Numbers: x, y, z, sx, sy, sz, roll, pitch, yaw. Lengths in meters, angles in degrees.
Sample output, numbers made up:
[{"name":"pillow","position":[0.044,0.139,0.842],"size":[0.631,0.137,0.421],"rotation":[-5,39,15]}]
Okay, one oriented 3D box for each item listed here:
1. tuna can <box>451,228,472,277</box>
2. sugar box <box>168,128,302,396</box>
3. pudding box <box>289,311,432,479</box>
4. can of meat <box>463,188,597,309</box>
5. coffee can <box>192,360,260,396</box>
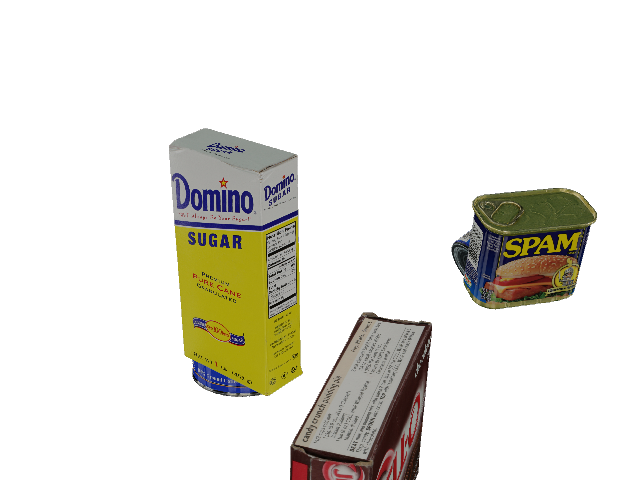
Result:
[{"name":"tuna can","position":[0.197,0.028,1.283],"size":[0.033,0.086,0.086],"rotation":[-36,10,-14]},{"name":"sugar box","position":[-0.061,0.015,0.768],"size":[0.093,0.176,0.048],"rotation":[19,34,37]},{"name":"pudding box","position":[0.018,0.098,0.473],"size":[0.039,0.090,0.113],"rotation":[10,28,12]},{"name":"can of meat","position":[0.176,0.008,0.914],"size":[0.102,0.084,0.057],"rotation":[-6,36,-14]},{"name":"coffee can","position":[-0.081,0.074,1.095],"size":[0.103,0.140,0.103],"rotation":[2,22,-1]}]
